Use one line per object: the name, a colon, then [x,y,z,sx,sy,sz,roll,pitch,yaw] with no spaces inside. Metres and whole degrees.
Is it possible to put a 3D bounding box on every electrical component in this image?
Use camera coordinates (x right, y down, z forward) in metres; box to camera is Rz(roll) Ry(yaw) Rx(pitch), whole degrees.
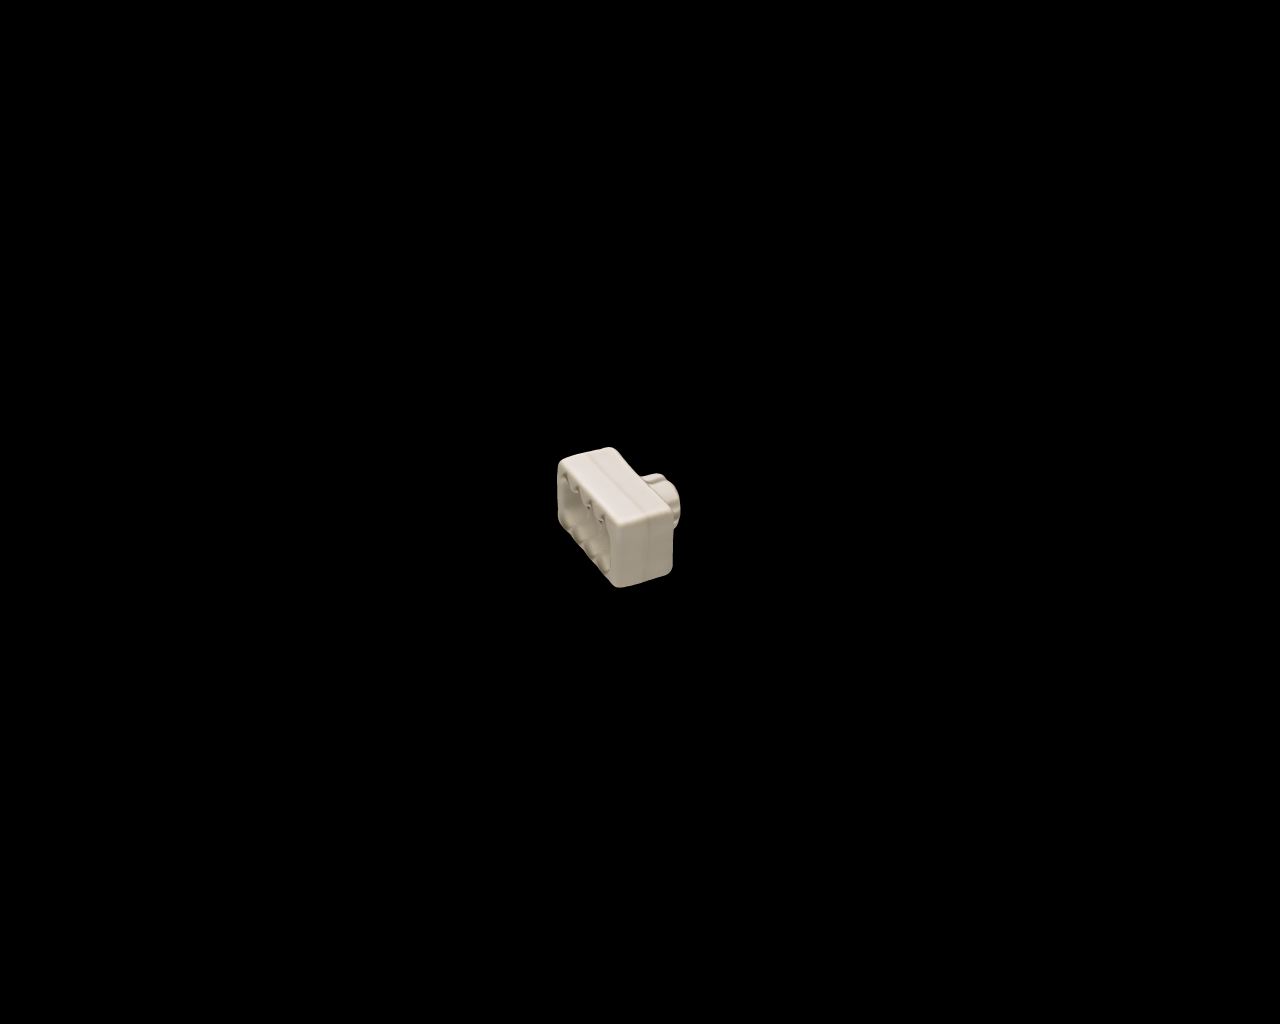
electrical component: [0.001,-0.003,0.650,0.076,0.047,0.083,-16,37,-22]
